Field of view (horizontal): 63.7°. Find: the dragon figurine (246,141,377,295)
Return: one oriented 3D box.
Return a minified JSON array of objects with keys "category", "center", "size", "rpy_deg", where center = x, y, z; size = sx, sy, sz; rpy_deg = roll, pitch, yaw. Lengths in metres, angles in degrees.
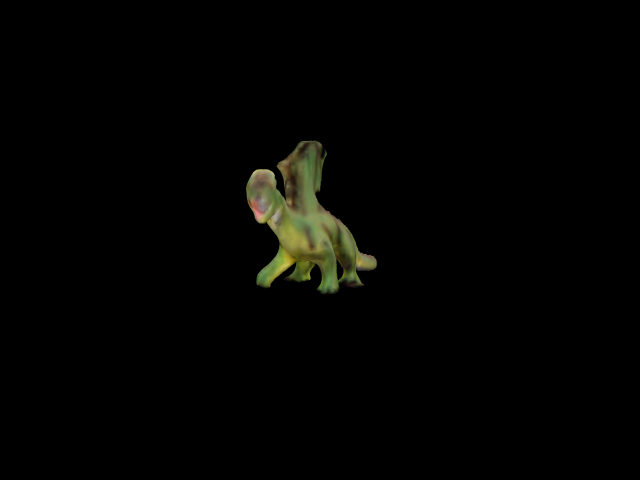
[{"category":"dragon figurine","center":[0.003,-0.043,0.850],"size":[0.122,0.242,0.412],"rpy_deg":[2,5,28]}]
